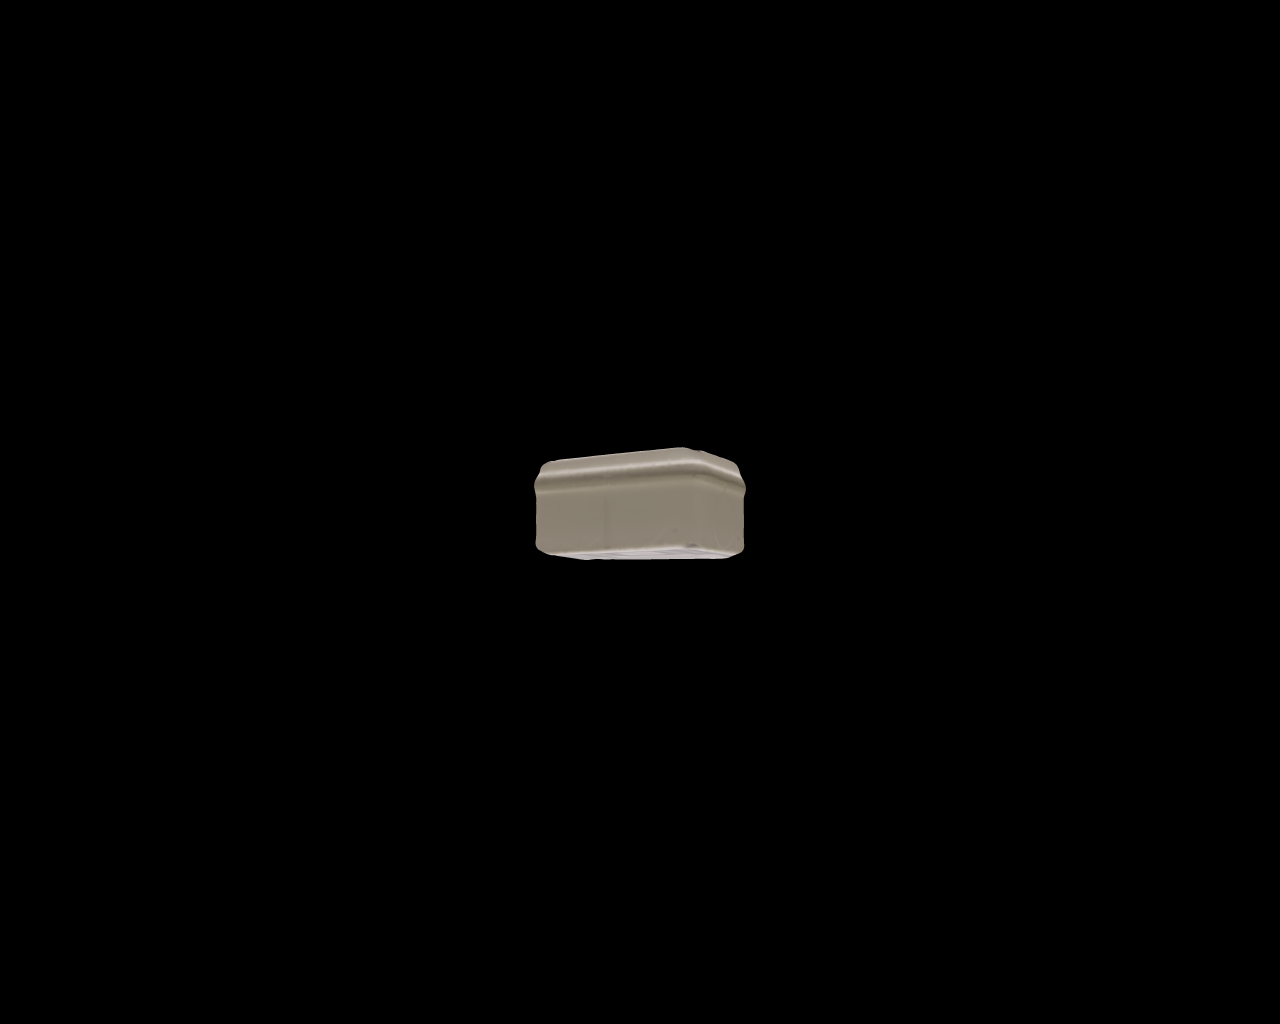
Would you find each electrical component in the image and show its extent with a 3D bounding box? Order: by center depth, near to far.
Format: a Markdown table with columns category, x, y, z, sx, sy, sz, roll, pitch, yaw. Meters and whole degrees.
| category | x | y | z | sx | sy | sz | roll | pitch | yaw |
| --- | --- | --- | --- | --- | --- | --- | --- | --- | --- |
| electrical component | 0.001 | -0.003 | 0.650 | 0.113 | 0.057 | 0.078 | -3 | -7 | 26 |
